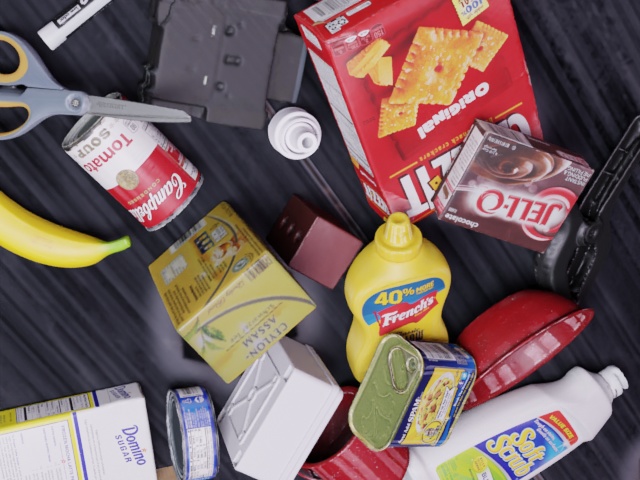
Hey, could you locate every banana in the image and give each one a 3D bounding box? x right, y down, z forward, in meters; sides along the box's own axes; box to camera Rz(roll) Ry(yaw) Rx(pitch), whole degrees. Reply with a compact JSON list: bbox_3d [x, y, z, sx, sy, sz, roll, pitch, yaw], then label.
[{"bbox_3d":[-0.257,-0.027,0.890,0.197,0.037,0.070,31,107,-22],"label":"banana"}]

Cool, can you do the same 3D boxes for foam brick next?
[{"bbox_3d":[-0.006,0.001,0.957,0.051,0.078,0.053,30,96,-24],"label":"foam brick"}]

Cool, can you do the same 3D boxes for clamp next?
[{"bbox_3d":[0.259,-0.021,1.039,0.164,0.036,0.210,-23,128,-29],"label":"clamp"}]

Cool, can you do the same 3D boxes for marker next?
[{"bbox_3d":[-0.178,-0.200,0.873,0.121,0.020,0.020,-39,114,-3],"label":"marker"}]

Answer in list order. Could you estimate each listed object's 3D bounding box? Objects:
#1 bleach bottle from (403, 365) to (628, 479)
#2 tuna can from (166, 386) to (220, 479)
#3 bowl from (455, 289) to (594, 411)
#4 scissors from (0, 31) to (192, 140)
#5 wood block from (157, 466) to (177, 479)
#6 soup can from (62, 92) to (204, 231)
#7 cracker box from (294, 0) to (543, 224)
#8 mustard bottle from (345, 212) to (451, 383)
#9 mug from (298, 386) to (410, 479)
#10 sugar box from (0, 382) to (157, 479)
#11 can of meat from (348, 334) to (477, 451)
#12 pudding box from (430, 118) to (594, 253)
[{"bbox_3d":[0.201,0.194,1.091,0.250,0.068,0.102,-28,112,-10],"label":"bleach bottle"},{"bbox_3d":[-0.117,0.177,0.973,0.033,0.086,0.086,-6,108,-17],"label":"tuna can"},{"bbox_3d":[0.184,0.096,1.031,0.162,0.162,0.055,-32,69,-5],"label":"bowl"},{"bbox_3d":[-0.199,-0.126,0.841,0.202,0.016,0.096,-7,94,17],"label":"scissors"},{"bbox_3d":[-0.146,0.294,0.935,0.090,0.206,0.090,-11,109,-14],"label":"wood block"},{"bbox_3d":[-0.156,-0.066,0.895,0.068,0.068,0.102,-44,113,0],"label":"soup can"},{"bbox_3d":[0.093,-0.134,0.922,0.164,0.072,0.213,-29,128,-6],"label":"cracker box"},{"bbox_3d":[0.071,0.050,0.967,0.096,0.058,0.192,-13,135,-9],"label":"mustard bottle"},{"bbox_3d":[0.023,0.206,1.030,0.117,0.093,0.081,-28,120,28],"label":"mug"},{"bbox_3d":[-0.241,0.193,0.963,0.176,0.048,0.093,-11,109,-18],"label":"sugar box"},{"bbox_3d":[0.086,0.138,0.961,0.083,0.058,0.102,10,109,-42],"label":"can of meat"},{"bbox_3d":[0.166,-0.047,0.926,0.113,0.039,0.090,18,116,-17],"label":"pudding box"}]
